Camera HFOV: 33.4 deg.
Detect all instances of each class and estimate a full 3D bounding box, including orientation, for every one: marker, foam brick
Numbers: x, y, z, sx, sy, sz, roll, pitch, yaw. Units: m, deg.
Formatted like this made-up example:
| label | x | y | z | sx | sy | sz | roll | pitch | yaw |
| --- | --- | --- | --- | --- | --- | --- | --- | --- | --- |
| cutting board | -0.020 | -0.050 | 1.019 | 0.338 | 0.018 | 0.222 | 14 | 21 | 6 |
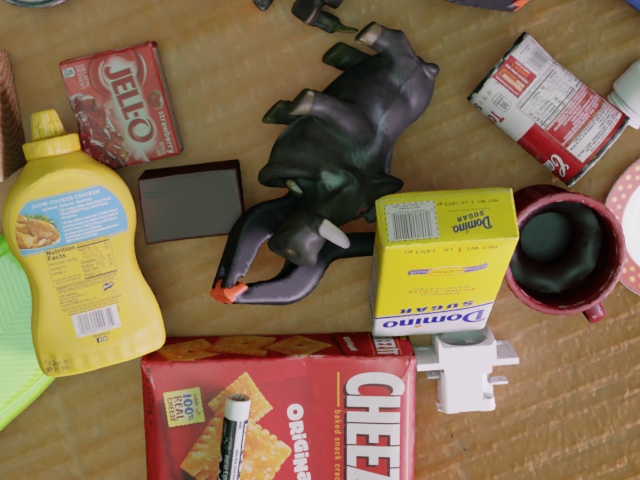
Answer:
| label | x | y | z | sx | sy | sz | roll | pitch | yaw |
| --- | --- | --- | --- | --- | --- | --- | --- | --- | --- |
| marker | -0.069 | 0.177 | 0.812 | 0.020 | 0.020 | 0.121 | 7 | 102 | -3 |
| foam brick | -0.097 | -0.030 | 0.823 | 0.078 | 0.051 | 0.053 | -6 | 102 | 0 |

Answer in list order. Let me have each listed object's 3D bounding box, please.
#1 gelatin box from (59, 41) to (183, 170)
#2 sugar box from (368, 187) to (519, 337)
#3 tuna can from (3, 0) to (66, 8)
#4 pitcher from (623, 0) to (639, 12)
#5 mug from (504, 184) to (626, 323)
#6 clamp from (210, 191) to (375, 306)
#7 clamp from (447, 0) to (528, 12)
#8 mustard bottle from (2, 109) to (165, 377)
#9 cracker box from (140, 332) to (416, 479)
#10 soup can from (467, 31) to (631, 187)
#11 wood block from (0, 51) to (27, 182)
| label | x | y | z | sx | sy | sz | roll | pitch | yaw |
| --- | --- | --- | --- | --- | --- | --- | --- | --- | --- |
| gelatin box | -0.151 | -0.101 | 0.817 | 0.073 | 0.030 | 0.089 | -13 | 103 | 2 |
| sugar box | 0.085 | 0.022 | 0.781 | 0.093 | 0.176 | 0.048 | -3 | 63 | 0 |
| tuna can | -0.212 | -0.215 | 0.788 | 0.086 | 0.034 | 0.086 | 0 | 103 | -1 |
| pitcher | 0.203 | -0.264 | 0.746 | 0.242 | 0.145 | 0.149 | 35 | 112 | -12 |
| mug | 0.184 | 0.012 | 0.822 | 0.093 | 0.081 | 0.117 | -35 | 101 | 6 |
| clamp | -0.005 | 0.001 | 0.811 | 0.120 | 0.039 | 0.171 | 47 | 70 | -9 |
| clamp | 0.073 | -0.239 | 0.765 | 0.209 | 0.036 | 0.164 | 24 | 59 | -23 |
| mustard bottle | -0.182 | -0.002 | 0.790 | 0.096 | 0.058 | 0.191 | -14 | 99 | -13 |
| cracker box | -0.032 | 0.162 | 0.857 | 0.213 | 0.072 | 0.164 | -1 | 104 | -1 |
| soup can | 0.169 | -0.098 | 0.796 | 0.102 | 0.068 | 0.068 | 41 | 99 | 2 |
| wood block | -0.334 | -0.080 | 0.789 | 0.206 | 0.090 | 0.091 | -7 | 104 | 0 |
